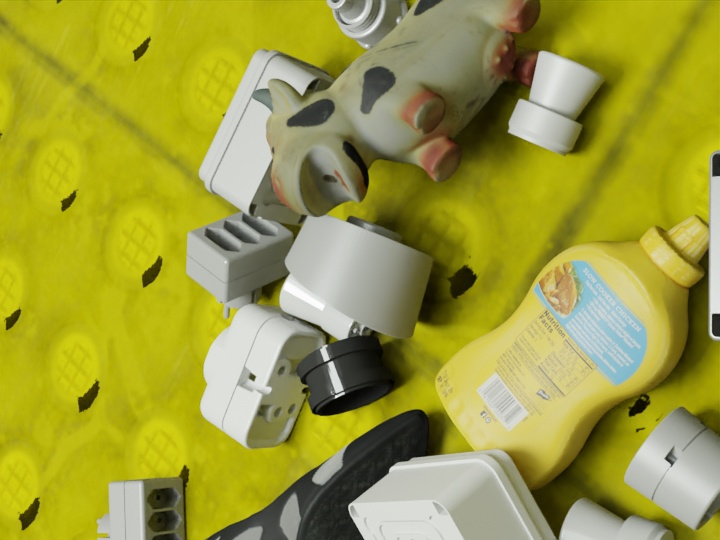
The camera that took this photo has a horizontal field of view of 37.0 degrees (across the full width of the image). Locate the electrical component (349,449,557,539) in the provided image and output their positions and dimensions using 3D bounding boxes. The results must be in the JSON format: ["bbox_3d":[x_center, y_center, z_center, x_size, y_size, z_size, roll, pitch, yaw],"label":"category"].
[{"bbox_3d":[0.056,0.157,0.658,0.113,0.057,0.078,-22,99,57],"label":"electrical component"}]

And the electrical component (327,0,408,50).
[{"bbox_3d":[0.001,-0.186,0.767,0.048,0.062,0.048,-4,82,34],"label":"electrical component"}]

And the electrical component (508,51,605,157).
[{"bbox_3d":[0.124,-0.105,0.684,0.045,0.045,0.055,30,102,33],"label":"electrical component"}]

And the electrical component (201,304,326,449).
[{"bbox_3d":[-0.075,0.076,0.794,0.059,0.054,0.095,28,100,33],"label":"electrical component"}]

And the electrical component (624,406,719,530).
[{"bbox_3d":[0.186,0.113,0.611,0.047,0.055,0.055,38,106,28],"label":"electrical component"}]

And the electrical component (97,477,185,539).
[{"bbox_3d":[-0.183,0.209,0.856,0.076,0.047,0.083,-10,79,33],"label":"electrical component"}]

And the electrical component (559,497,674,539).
[{"bbox_3d":[0.151,0.164,0.634,0.055,0.045,0.045,13,92,35],"label":"electrical component"}]

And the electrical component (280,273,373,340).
[{"bbox_3d":[-0.020,0.026,0.770,0.065,0.044,0.044,32,102,28],"label":"electrical component"}]

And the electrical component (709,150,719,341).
[{"bbox_3d":[0.249,-0.013,0.581,0.109,0.056,0.108,-2,84,34],"label":"electrical component"}]

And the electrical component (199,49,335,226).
[{"bbox_3d":[-0.058,-0.097,0.788,0.057,0.078,0.113,34,104,29],"label":"electrical component"}]

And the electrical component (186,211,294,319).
[{"bbox_3d":[-0.092,0.003,0.812,0.047,0.066,0.076,35,133,32],"label":"electrical component"}]

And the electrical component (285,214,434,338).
[{"bbox_3d":[0.000,0.000,0.726,0.099,0.099,0.064,22,91,34],"label":"electrical component"}]
